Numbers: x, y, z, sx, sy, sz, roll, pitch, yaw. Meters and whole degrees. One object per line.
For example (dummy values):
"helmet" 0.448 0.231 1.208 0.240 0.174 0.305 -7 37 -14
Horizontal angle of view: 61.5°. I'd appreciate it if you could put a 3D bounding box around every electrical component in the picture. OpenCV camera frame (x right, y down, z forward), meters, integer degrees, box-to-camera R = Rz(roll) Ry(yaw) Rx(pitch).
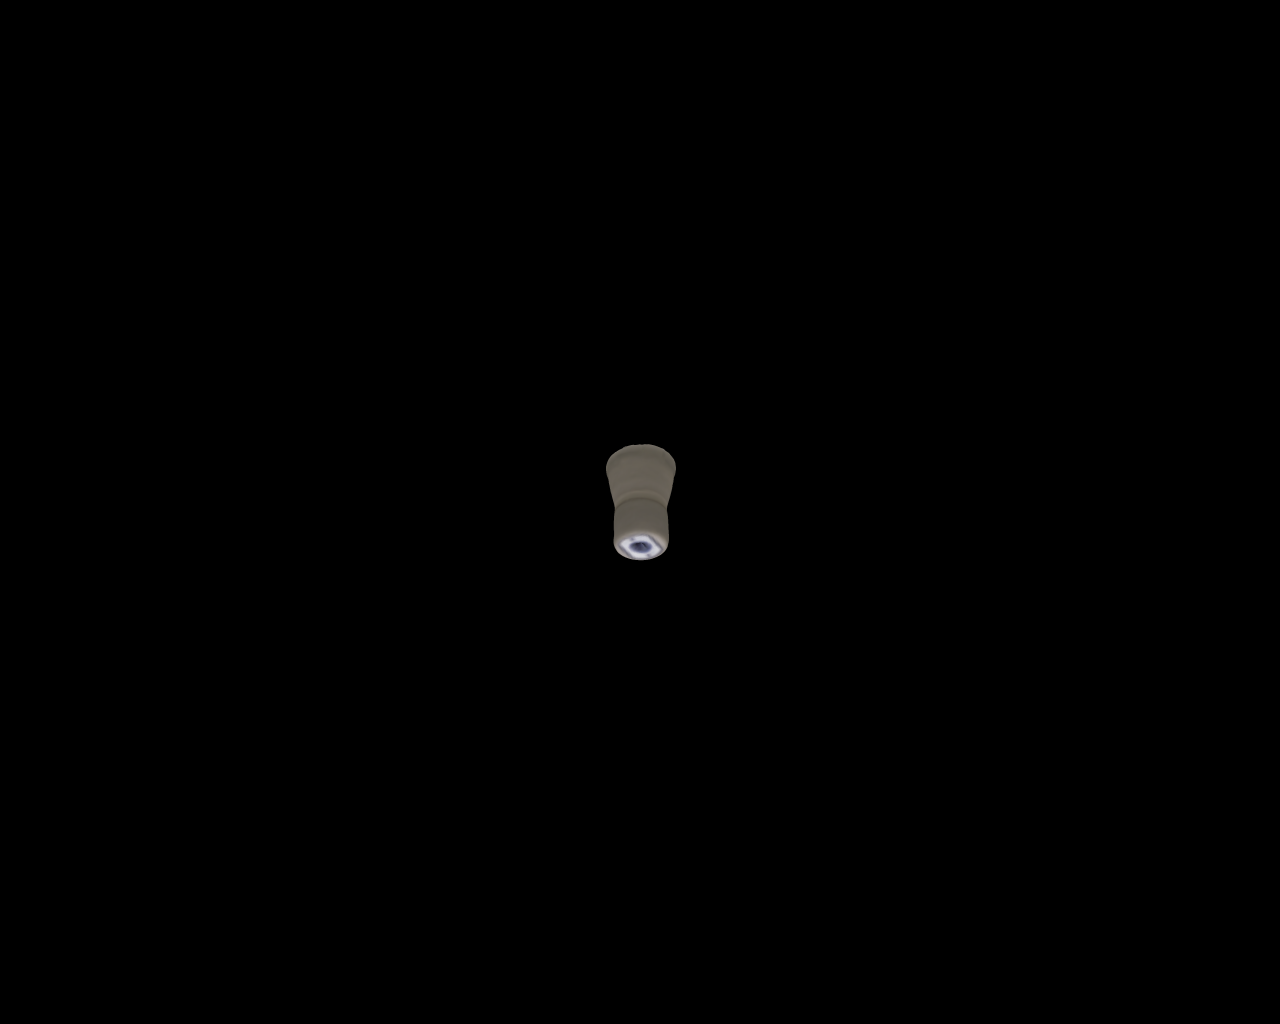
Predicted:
"electrical component" 0.001 -0.003 0.650 0.044 0.065 0.044 0 -36 0
